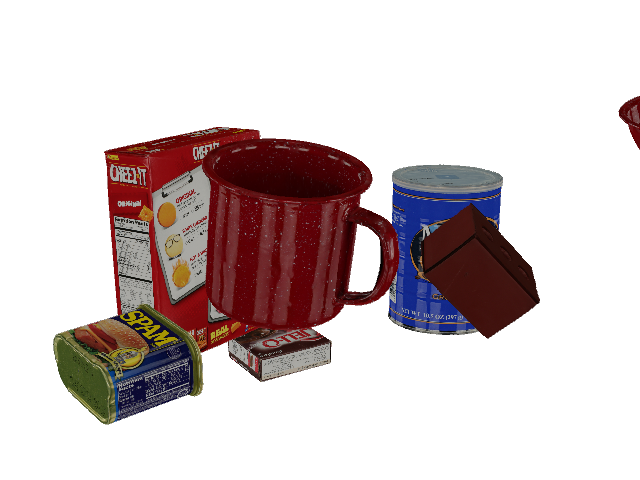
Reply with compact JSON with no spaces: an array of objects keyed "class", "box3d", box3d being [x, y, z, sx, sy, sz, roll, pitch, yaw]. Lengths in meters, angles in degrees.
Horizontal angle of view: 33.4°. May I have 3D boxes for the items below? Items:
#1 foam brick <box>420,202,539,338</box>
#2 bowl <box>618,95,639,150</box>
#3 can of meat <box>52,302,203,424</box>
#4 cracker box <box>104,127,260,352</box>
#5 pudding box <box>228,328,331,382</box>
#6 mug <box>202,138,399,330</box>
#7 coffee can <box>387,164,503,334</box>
[{"class":"foam brick","box3d":[0.119,0.023,0.801,0.051,0.078,0.053,-38,21,21]},{"class":"bowl","box3d":[0.354,-0.094,0.969,0.162,0.055,0.162,-5,23,2]},{"class":"can of meat","box3d":[-0.159,0.100,0.872,0.083,0.057,0.102,-17,29,-35]},{"class":"cracker box","box3d":[-0.132,0.003,1.078,0.072,0.214,0.163,8,18,35]},{"class":"pudding box","box3d":[-0.055,0.145,1.429,0.113,0.039,0.090,-14,23,-30]},{"class":"mug","box3d":[-0.011,0.000,0.589,0.117,0.081,0.093,16,26,21]},{"class":"coffee can","box3d":[0.117,0.006,1.008,0.103,0.140,0.103,1,15,0]}]
